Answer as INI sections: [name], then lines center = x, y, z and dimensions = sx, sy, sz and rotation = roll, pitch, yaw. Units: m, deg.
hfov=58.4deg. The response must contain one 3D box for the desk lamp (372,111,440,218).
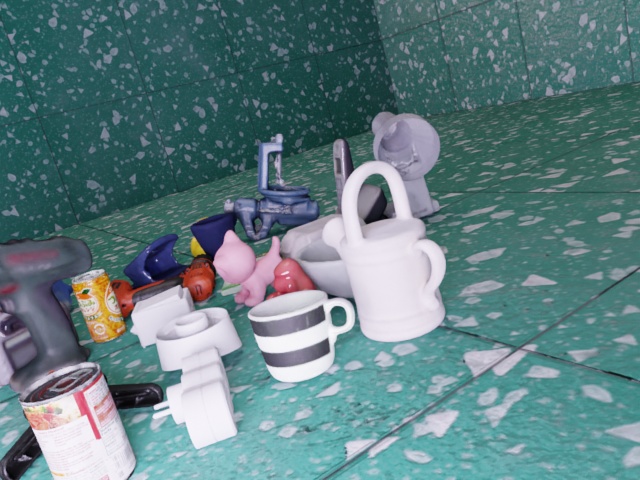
[desk lamp]
center = 0.159, -0.145, 1.121
dimensions = 0.118, 0.214, 0.203
rotation = -16, 14, -4

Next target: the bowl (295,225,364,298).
[bowl]
center = 0.052, 0.036, 0.811
dimensions = 0.167, 0.075, 0.167
rotation = -14, 14, 4

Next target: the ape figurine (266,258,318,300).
[ape figurine]
center = -0.035, 0.068, 0.740
dimensions = 0.076, 0.092, 0.077
rotation = -23, 16, -31

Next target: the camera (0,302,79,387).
[camera]
center = -0.479, 0.147, 0.885
dimensions = 0.136, 0.101, 0.143
rotation = -6, 16, 32

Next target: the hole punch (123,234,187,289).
[hole punch]
center = -0.342, 0.043, 1.169
dimensions = 0.100, 0.091, 0.109
rotation = -8, 15, 27

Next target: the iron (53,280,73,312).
[iron]
center = -0.559, 0.108, 1.038
dimensions = 0.118, 0.141, 0.258
rotation = -14, 14, 5

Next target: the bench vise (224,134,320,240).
[bench vise]
center = -0.120, -0.119, 1.301
dimensions = 0.208, 0.220, 0.121
rotation = -20, 15, -18

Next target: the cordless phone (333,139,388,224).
[cordless phone]
center = 0.066, -0.107, 1.130
dimensions = 0.094, 0.185, 0.147
rotation = -20, 15, -19

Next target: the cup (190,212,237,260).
[cup]
center = -0.206, -0.003, 1.200
dimensions = 0.091, 0.095, 0.118
rotation = -6, 17, 34

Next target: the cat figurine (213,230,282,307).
[cat figurine]
center = -0.108, 0.037, 0.887
dimensions = 0.128, 0.118, 0.067
rotation = -23, 16, -30

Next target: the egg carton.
[egg carton]
center = 0.009, 0.004, 0.996
dimensions = 0.151, 0.069, 0.107
rotation = -22, 15, -25

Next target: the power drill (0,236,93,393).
[power drill]
center = -0.415, 0.096, 0.791
dimensions = 0.230, 0.208, 0.075
rotation = -27, 18, -39

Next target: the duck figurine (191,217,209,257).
[duck figurine]
center = -0.253, -0.009, 1.290
dimensions = 0.104, 0.086, 0.078
rotation = -6, 17, 34

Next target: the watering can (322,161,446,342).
[watering can]
center = 0.067, 0.007, 0.654
dimensions = 0.172, 0.194, 0.101
rotation = -6, 17, 33
